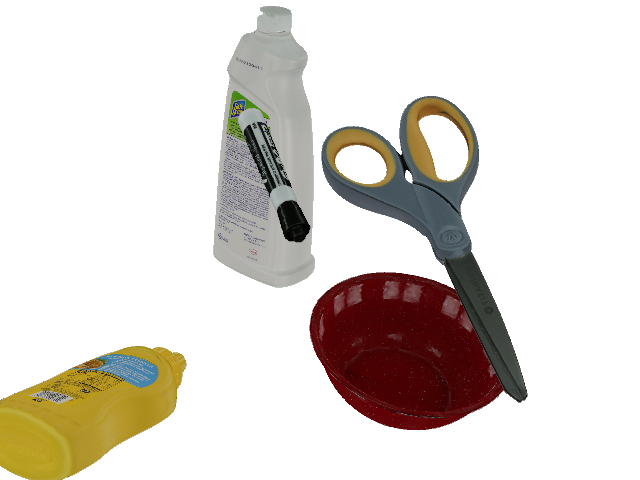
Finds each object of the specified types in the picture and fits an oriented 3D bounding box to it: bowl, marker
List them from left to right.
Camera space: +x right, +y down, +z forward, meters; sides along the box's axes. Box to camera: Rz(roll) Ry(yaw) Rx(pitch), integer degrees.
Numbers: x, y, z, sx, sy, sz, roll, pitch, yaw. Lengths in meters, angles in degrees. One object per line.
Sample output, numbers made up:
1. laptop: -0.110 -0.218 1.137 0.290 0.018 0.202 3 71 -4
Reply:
1. marker: -0.033 -0.046 0.746 0.020 0.121 0.020 -15 -37 -12
2. bowl: 0.067 0.097 0.846 0.162 0.055 0.162 8 37 -6

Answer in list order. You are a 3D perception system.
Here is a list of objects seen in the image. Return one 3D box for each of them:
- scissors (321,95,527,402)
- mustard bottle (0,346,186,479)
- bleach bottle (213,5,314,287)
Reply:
1. scissors: 0.048 -0.002 0.550 0.096 0.201 0.016 -2 -41 4
2. mustard bottle: -0.173 0.128 0.860 0.096 0.058 0.191 6 17 30
3. bleach bottle: -0.045 -0.088 0.991 0.103 0.251 0.067 23 30 30
